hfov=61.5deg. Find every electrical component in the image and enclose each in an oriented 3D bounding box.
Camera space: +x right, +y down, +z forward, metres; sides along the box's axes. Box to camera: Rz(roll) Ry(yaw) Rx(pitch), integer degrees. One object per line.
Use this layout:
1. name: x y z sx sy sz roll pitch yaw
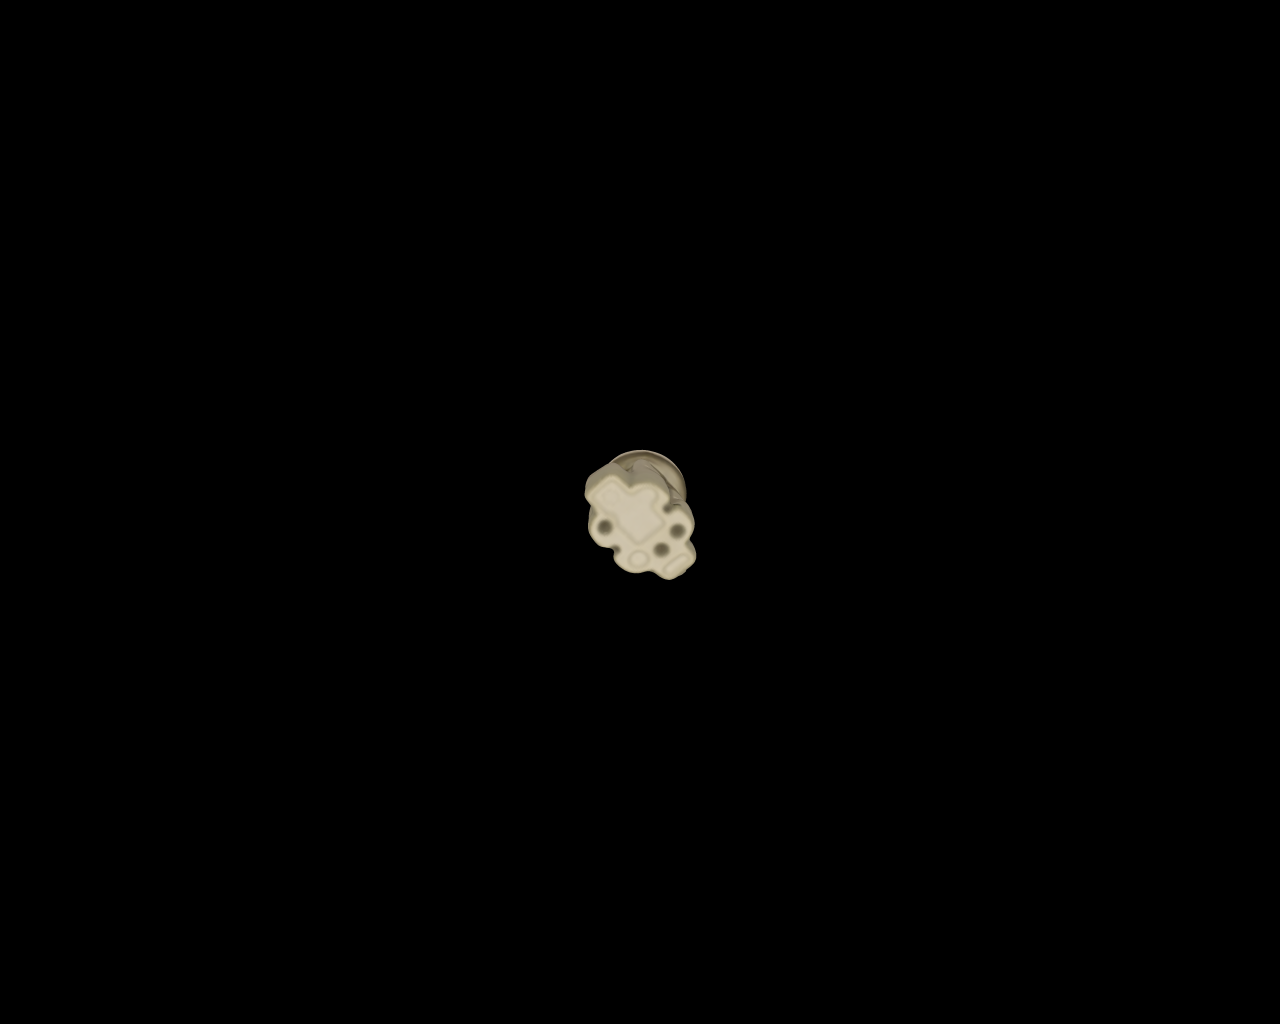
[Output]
1. electrical component: 0.001 -0.003 0.650 0.058 0.078 0.057 -38 20 16
